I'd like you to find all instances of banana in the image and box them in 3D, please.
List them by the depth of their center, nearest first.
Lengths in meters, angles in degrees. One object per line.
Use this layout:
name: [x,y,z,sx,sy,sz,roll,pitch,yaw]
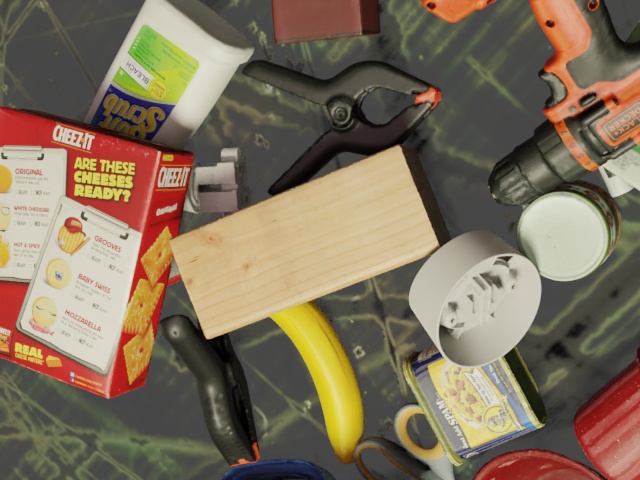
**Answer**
banana: [-0.006,0.107,0.961,0.070,0.037,0.198,-36,86,42]

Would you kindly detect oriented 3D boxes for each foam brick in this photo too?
foam brick: [0.005,-0.191,0.880,0.078,0.053,0.051,-2,101,21]

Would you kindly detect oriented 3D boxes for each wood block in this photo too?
wood block: [-0.006,0.002,0.883,0.206,0.090,0.090,-22,88,13]

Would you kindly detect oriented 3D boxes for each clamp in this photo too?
clamp: [0.018,-0.096,0.904,0.172,0.039,0.120,0,106,21]
clamp: [-0.094,0.117,0.944,0.036,0.164,0.210,-10,107,9]

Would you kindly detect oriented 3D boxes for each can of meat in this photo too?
can of meat: [0.131,0.126,0.898,0.084,0.057,0.102,-28,91,22]

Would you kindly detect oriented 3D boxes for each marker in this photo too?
marker: [0.212,-0.092,0.838,0.020,0.020,0.121,-25,92,24]

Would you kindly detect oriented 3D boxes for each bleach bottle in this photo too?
bleach bottle: [-0.162,-0.096,0.963,0.102,0.068,0.251,38,114,12]

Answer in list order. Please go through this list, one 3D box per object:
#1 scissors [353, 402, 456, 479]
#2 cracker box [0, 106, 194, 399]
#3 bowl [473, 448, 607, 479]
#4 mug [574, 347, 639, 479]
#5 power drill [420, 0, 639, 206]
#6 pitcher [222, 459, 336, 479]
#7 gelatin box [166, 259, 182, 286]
scissors: [0.128,0.215,0.939,0.202,0.016,0.096,25,97,4]
cracker box: [-0.212,0.008,0.921,0.164,0.072,0.214,16,99,19]
bowl: [0.201,0.242,0.884,0.162,0.055,0.162,10,107,36]
mug: [0.264,0.149,0.841,0.117,0.093,0.082,28,121,-24]
power drill: [0.158,-0.129,0.767,0.185,0.057,0.187,-35,111,25]
pitcher: [-0.019,0.280,0.928,0.243,0.144,0.149,-18,98,37]
gelatin box: [-0.171,0.024,0.985,0.089,0.073,0.030,2,100,22]
